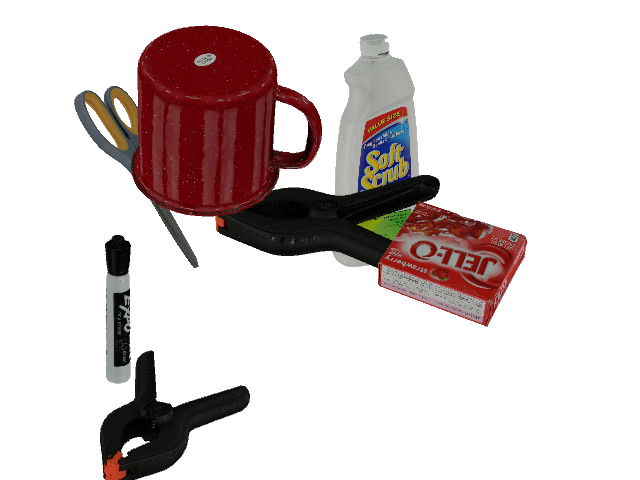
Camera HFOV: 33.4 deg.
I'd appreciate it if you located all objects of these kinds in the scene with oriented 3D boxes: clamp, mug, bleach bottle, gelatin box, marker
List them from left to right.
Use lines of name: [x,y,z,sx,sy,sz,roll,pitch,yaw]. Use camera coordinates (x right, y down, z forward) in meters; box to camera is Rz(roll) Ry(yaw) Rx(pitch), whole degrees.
marker: [-0.153,0.052,0.807,0.020,0.121,0.020,4,25,-2]
clamp: [-0.158,0.162,0.994,0.120,0.039,0.171,18,29,25]
mug: [-0.057,-0.073,0.642,0.117,0.081,0.093,11,43,4]
clamp: [0.011,-0.021,0.967,0.210,0.036,0.164,6,31,13]
bleach bottle: [0.057,-0.100,1.182,0.102,0.251,0.068,-10,24,-13]
gelatin box: [0.097,0.015,0.783,0.089,0.030,0.073,20,49,20]

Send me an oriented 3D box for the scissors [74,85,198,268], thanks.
scissors: [-0.171,-0.072,1.061,0.016,0.201,0.096,-24,27,25]
